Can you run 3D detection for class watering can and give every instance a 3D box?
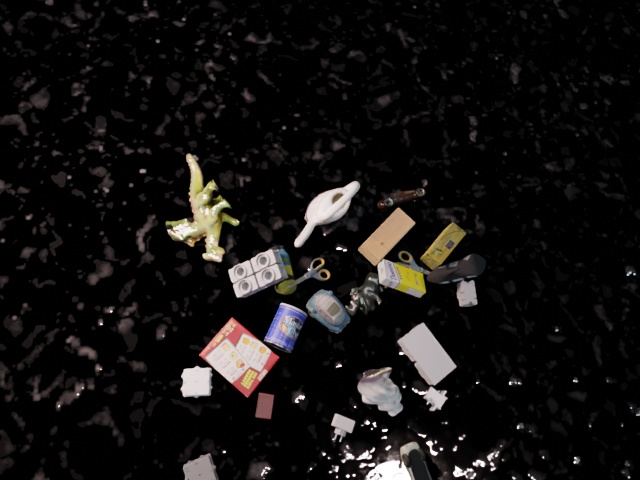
[{"bbox_3d":[0.006,-0.094,1.866,0.351,0.223,0.103,-43,101,-18],"label":"watering can"}]

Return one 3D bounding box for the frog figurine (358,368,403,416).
[{"bbox_3d":[0.205,0.523,1.735,0.136,0.123,0.160,-21,83,20],"label":"frog figurine"}]

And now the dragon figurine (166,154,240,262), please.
[{"bbox_3d":[-0.451,-0.095,1.869,0.244,0.120,0.413,-36,78,-9],"label":"dragon figurine"}]
